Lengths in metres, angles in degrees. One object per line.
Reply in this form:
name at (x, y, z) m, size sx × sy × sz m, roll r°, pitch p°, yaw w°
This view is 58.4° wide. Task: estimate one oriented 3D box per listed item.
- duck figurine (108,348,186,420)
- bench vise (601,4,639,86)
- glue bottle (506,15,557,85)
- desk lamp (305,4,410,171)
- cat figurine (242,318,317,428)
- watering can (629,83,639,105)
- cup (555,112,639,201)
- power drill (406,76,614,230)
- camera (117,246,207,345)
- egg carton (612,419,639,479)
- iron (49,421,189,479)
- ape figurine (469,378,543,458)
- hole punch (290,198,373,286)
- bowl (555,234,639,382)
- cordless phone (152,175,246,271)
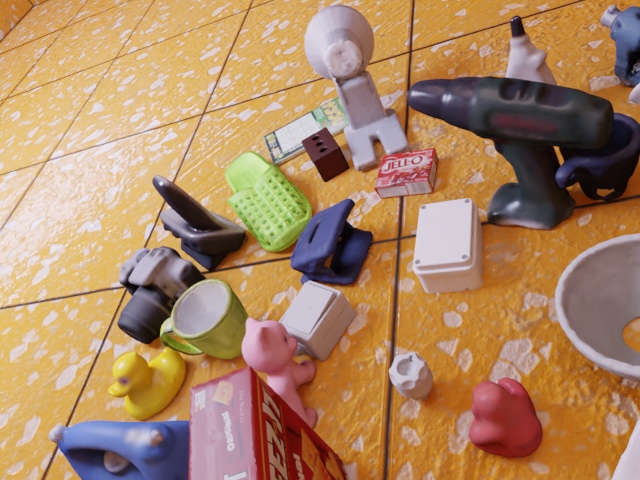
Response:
duck figurine at (-0.244, 0.186, 0.791) m, size 0.077 × 0.086 × 0.105 m, roll 24°, pitch 65°, yaw 43°
bench vise at (0.450, -0.284, 0.733) m, size 0.206 × 0.220 × 0.122 m, roll 18°, pitch 61°, yaw 41°
glue bottle at (0.295, -0.242, 0.819) m, size 0.077 × 0.174 × 0.037 m, roll 7°, pitch 54°, yaw 36°
desk lamp at (0.058, -0.262, 0.948) m, size 0.118 × 0.214 × 0.203 m, roll -23°, pitch 42°, yaw 10°
cat figurine at (-0.056, 0.153, 0.687) m, size 0.067 × 0.118 × 0.127 m, roll -19°, pitch 43°, yaw 14°
watering can at (0.416, -0.126, 0.619) m, size 0.172 × 0.195 × 0.101 m, roll 21°, pitch 63°, yaw 42°
cup at (0.337, -0.085, 0.702) m, size 0.118 × 0.095 × 0.091 m, roll -41°, pitch 42°, yaw -10°
power drill at (0.234, -0.110, 0.701) m, size 0.228 × 0.209 × 0.076 m, roll 7°, pitch 54°, yaw 35°
camera at (-0.267, 0.083, 0.893) m, size 0.142 × 0.101 × 0.137 m, roll 8°, pitch 55°, yaw 36°
egg carton at (0.291, 0.216, 0.458) m, size 0.107 × 0.070 × 0.150 m, roll 17°, pitch 60°, yaw 40°
iron at (-0.239, 0.253, 0.682) m, size 0.257 × 0.142 × 0.118 m, roll -6°, pitch 47°, yaw 26°
ape figurine at (0.174, 0.167, 0.557) m, size 0.078 × 0.092 × 0.076 m, roll -36°, pitch 42°, yaw -5°
hole punch at (0.007, 0.003, 0.815) m, size 0.100 × 0.091 × 0.109 m, roll 1°, pitch 51°, yaw 31°
bowl at (0.326, 0.077, 0.567) m, size 0.167 × 0.075 × 0.167 m, roll -16°, pitch 44°, yaw 17°
cordless phone at (-0.218, -0.051, 0.929) m, size 0.147 × 0.186 × 0.094 m, roll 23°, pitch 64°, yaw 43°
